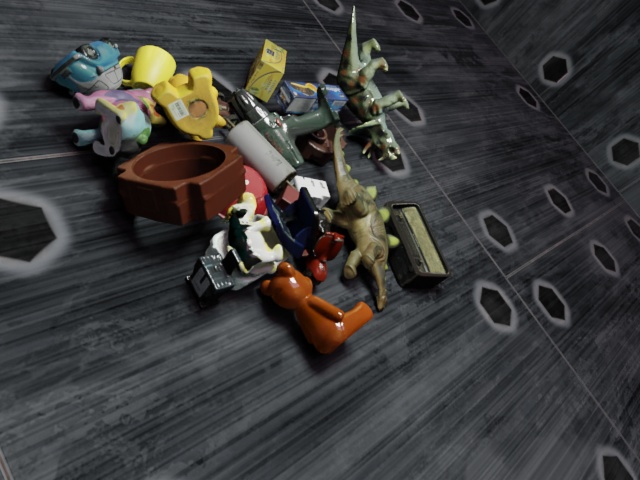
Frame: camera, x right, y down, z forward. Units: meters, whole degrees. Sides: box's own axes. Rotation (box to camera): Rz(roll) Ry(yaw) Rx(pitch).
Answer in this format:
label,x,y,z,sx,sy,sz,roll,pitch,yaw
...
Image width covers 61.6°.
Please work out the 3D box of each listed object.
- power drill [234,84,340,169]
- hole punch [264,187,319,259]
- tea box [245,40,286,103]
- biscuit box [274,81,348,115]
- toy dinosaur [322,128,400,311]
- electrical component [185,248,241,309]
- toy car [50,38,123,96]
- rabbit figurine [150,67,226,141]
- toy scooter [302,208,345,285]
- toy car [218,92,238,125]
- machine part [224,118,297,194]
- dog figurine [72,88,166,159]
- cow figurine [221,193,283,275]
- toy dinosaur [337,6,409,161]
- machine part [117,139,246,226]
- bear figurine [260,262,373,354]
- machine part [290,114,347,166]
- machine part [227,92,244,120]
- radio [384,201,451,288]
label,x,y,z,sx,sy,sz,roll,pitch,yaw
power drill,-0.068,-0.298,1.296,0.207,0.086,0.231,-30,102,-12
hole punch,-0.059,-0.032,1.075,0.092,0.115,0.142,-11,41,-17
tea box,-0.141,-0.445,1.411,0.068,0.098,0.170,27,34,-19
biscuit box,-0.019,-0.373,1.421,0.202,0.059,0.063,-10,62,-44
toy dinosaur,0.090,-0.063,1.279,0.198,0.105,0.471,-3,75,-59
electrical component,-0.189,0.064,0.971,0.048,0.119,0.075,-15,70,-44
toy car,-0.464,-0.342,1.106,0.102,0.109,0.162,57,26,-20
rabbit figurine,-0.260,-0.284,1.103,0.162,0.122,0.173,55,-4,-41
toy scooter,-0.002,-0.004,1.160,0.075,0.135,0.184,9,51,-32
toy car,-0.270,-0.308,1.244,0.202,0.053,0.089,-10,61,-51
machine part,-0.137,-0.191,1.242,0.243,0.079,0.079,47,42,6
dog figurine,-0.366,-0.245,1.067,0.192,0.108,0.219,22,31,23
cow figurine,-0.143,-0.013,1.017,0.098,0.068,0.167,-10,63,-35
toy dinosaur,0.120,-0.415,1.499,0.404,0.192,0.131,59,15,-14
machine part,-0.257,-0.112,1.014,0.201,0.087,0.201,12,36,23
bear figurine,-0.014,0.126,1.065,0.196,0.120,0.132,49,38,12
machine part,-0.016,-0.280,1.431,0.179,0.056,0.179,21,45,-23
machine part,-0.171,-0.315,1.352,0.139,0.039,0.084,48,50,1
radio,0.230,0.010,1.377,0.131,0.073,0.230,2,56,-38
